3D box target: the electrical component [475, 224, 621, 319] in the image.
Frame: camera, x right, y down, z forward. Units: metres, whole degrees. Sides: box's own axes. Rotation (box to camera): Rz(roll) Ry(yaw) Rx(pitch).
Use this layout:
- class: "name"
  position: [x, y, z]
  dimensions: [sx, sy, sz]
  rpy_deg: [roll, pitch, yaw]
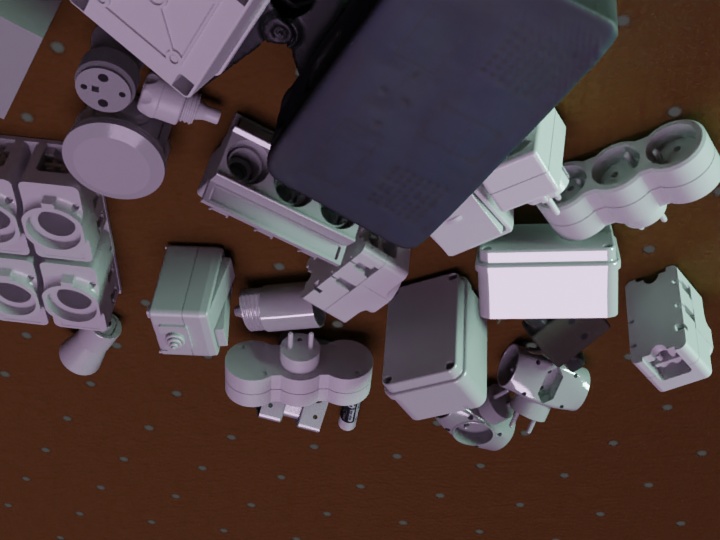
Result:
- class: "electrical component"
  position: [0.153, -0.001, 0.877]
  dimensions: [0.113, 0.078, 0.057]
  rpy_deg: [-1, 109, 10]

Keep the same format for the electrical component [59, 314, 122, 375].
- class: "electrical component"
  position: [-0.262, 0.068, 1.055]
  dimensions: [0.044, 0.044, 0.065]
  rpy_deg: [28, 130, -21]

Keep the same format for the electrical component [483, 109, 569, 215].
- class: "electrical component"
  position: [0.129, -0.074, 0.794]
  dimensions: [0.047, 0.083, 0.075]
  rpy_deg: [-21, 122, 29]

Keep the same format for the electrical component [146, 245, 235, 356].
- class: "electrical component"
  position: [-0.147, 0.032, 0.954]
  dimensions: [0.061, 0.096, 0.061]
  rpy_deg: [2, 139, 6]

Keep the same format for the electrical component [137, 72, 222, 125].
- class: "electrical component"
  position: [-0.136, -0.127, 0.820]
  dimensions: [0.061, 0.035, 0.035]
  rpy_deg: [18, 138, -15]

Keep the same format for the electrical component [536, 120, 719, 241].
- class: "electrical component"
  position: [0.213, -0.057, 0.831]
  dimensions: [0.138, 0.052, 0.073]
  rpy_deg: [-20, 132, 28]

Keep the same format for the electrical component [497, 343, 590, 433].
- class: "electrical component"
  position: [0.168, 0.118, 1.027]
  dimensions: [0.077, 0.043, 0.079]
  rpy_deg: [20, 101, -13]

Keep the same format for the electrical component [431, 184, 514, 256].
- class: "electrical component"
  position: [0.071, -0.063, 0.840]
  dimensions: [0.062, 0.061, 0.096]
  rpy_deg: [-24, 130, 31]

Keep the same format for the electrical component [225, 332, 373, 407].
- class: "electrical component"
  position: [-0.056, 0.084, 1.001]
  dimensions: [0.138, 0.052, 0.073]
  rpy_deg: [0, 132, -6]

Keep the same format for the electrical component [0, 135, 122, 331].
- class: "electrical component"
  position: [-0.277, -0.025, 0.936]
  dimensions: [0.105, 0.060, 0.186]
  rpy_deg: [6, 139, 2]

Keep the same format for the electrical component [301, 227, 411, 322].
- class: "electrical component"
  position: [0.000, 0.000, 0.930]
  dimensions: [0.056, 0.050, 0.089]
  rpy_deg: [31, 133, -24]

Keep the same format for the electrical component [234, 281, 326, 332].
- class: "electrical component"
  position: [-0.076, 0.034, 0.986]
  dimensions: [0.081, 0.043, 0.043]
  rpy_deg: [-6, 137, 15]

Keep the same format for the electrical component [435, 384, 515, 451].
- class: "electrical component"
  position: [0.126, 0.139, 1.072]
  dimensions: [0.077, 0.044, 0.079]
  rpy_deg: [33, 133, -26]

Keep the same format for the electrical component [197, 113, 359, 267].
- class: "electrical component"
  position: [-0.063, -0.060, 0.860]
  dimensions: [0.121, 0.078, 0.063]
  rpy_deg: [26, 158, -19]

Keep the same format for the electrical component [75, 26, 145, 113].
- class: "electrical component"
  position: [-0.181, -0.148, 0.786]
  dimensions: [0.045, 0.055, 0.045]
  rpy_deg: [4, 139, 4]

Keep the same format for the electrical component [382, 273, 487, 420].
- class: "electrical component"
  position: [0.066, 0.066, 0.947]
  dimensions: [0.078, 0.113, 0.057]
  rpy_deg: [-16, 136, 25]

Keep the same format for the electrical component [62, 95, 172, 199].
- class: "electrical component"
  position: [-0.189, -0.098, 0.847]
  dimensions: [0.080, 0.051, 0.080]
  rpy_deg: [4, 139, 4]

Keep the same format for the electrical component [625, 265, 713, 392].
- class: "electrical component"
  position: [0.265, 0.052, 0.918]
  dimensions: [0.050, 0.089, 0.056]
  rpy_deg: [-25, 129, 31]

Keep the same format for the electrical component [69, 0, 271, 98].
- class: "electrical component"
  position: [-0.120, -0.190, 0.706]
  dimensions: [0.109, 0.056, 0.108]
  rpy_deg: [40, 132, -5]
